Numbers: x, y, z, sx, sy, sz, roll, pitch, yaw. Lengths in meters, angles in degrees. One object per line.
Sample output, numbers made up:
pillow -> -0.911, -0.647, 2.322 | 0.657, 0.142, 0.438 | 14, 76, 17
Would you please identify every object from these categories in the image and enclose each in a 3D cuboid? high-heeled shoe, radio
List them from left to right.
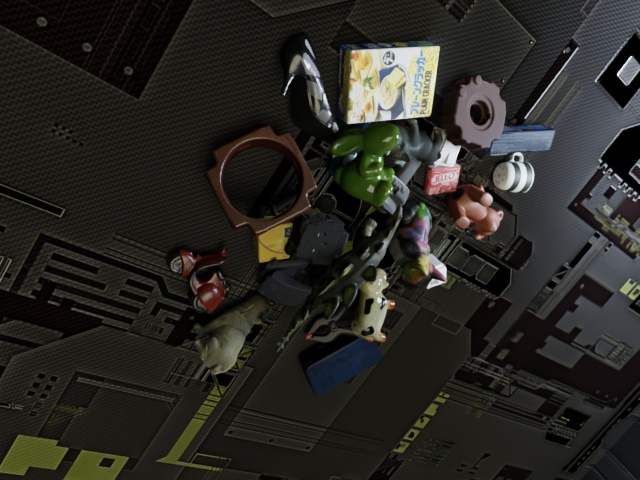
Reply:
high-heeled shoe -> -0.010, -0.321, 1.161 | 0.248, 0.086, 0.145 | 36, 68, -53
radio -> 0.058, 0.340, 1.558 | 0.230, 0.073, 0.130 | -28, 125, -8

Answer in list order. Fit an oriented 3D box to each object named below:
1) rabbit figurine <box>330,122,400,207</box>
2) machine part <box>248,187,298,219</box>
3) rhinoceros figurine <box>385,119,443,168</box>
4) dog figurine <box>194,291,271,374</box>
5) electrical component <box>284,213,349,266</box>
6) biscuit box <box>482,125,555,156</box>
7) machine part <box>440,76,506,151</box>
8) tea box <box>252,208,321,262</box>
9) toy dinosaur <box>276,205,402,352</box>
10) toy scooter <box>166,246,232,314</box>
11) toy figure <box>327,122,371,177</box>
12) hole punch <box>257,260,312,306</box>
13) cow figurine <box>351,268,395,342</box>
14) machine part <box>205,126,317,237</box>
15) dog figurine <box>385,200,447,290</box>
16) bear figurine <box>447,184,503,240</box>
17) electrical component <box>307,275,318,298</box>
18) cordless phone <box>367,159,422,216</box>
rabbit figurine -> 0.108, -0.187, 1.172 | 0.159, 0.121, 0.170 | 25, 123, 7
machine part -> -0.095, -0.082, 1.243 | 0.139, 0.084, 0.039 | -29, 96, -26
rhinoceros figurine -> 0.203, -0.225, 1.267 | 0.190, 0.073, 0.112 | 4, 96, -30
dog figurine -> -0.200, 0.228, 1.324 | 0.190, 0.172, 0.121 | -32, 137, 5
electrical component -> -0.003, -0.004, 1.254 | 0.134, 0.058, 0.114 | 6, 116, -26
biscuit box -> 0.516, -0.264, 1.409 | 0.203, 0.059, 0.062 | -6, 119, -20
machine part -> 0.370, -0.302, 1.288 | 0.179, 0.056, 0.179 | -2, 95, -28
tea box -> -0.075, -0.013, 1.294 | 0.170, 0.068, 0.098 | -10, 122, -17
toy dinosaur -> 0.048, 0.095, 1.320 | 0.105, 0.198, 0.471 | 38, 112, -5
toy scooter -> -0.264, 0.084, 1.267 | 0.135, 0.075, 0.183 | -27, 121, -8
toy figure -> 0.075, -0.212, 1.252 | 0.154, 0.058, 0.064 | -56, 158, 12
hole punch -> -0.087, 0.108, 1.320 | 0.116, 0.092, 0.142 | -1, 156, -25
cow figurine -> 0.134, 0.169, 1.455 | 0.127, 0.086, 0.195 | 26, 74, -32
machine part -> -0.125, -0.123, 1.146 | 0.201, 0.087, 0.201 | -28, 90, -9
dog figurine -> 0.249, 0.019, 1.363 | 0.108, 0.219, 0.191 | 21, 109, -35
bear figurine -> 0.431, -0.062, 1.452 | 0.120, 0.132, 0.195 | -43, 120, 13
electrical component -> 0.008, 0.133, 1.430 | 0.102, 0.045, 0.078 | -4, 121, -21
cordless phone -> 0.176, -0.164, 1.321 | 0.146, 0.089, 0.184 | 34, 90, -34
